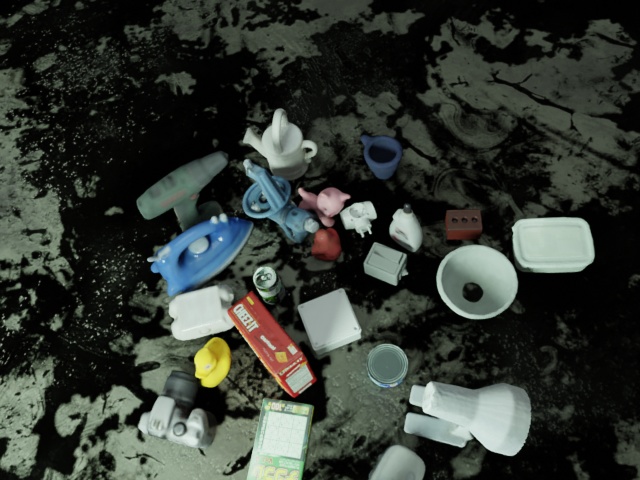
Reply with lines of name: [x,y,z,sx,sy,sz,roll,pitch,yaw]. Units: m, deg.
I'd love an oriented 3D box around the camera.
camera: [-0.283,0.342,1.168,0.143,0.101,0.137,9,65,12]

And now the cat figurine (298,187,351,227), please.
cat figurine: [0.007,-0.091,1.336,0.127,0.118,0.067,21,68,16]

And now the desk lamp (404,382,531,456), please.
desk lamp: [0.262,0.319,1.048,0.203,0.214,0.118,10,65,12]

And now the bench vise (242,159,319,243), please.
bench vise: [-0.090,-0.099,1.294,0.207,0.220,0.121,14,67,14]

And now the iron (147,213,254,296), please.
iron: [-0.271,0.006,1.309,0.258,0.141,0.118,-38,65,-12]

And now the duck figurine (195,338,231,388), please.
duck figurine: [-0.235,0.253,1.214,0.077,0.086,0.104,10,66,12]

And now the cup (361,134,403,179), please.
cup: [0.143,-0.198,1.385,0.092,0.095,0.117,-43,66,-14]

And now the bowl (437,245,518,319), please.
bowl: [0.332,0.099,1.227,0.167,0.075,0.167,-3,64,6]

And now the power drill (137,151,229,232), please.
power drill: [-0.294,-0.099,1.326,0.230,0.209,0.075,-27,64,-7]

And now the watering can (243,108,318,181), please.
watering can: [-0.096,-0.233,1.376,0.173,0.194,0.101,-13,63,1]

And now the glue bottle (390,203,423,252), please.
glue bottle: [0.189,-0.036,1.255,0.078,0.173,0.037,32,72,21]

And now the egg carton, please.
egg carton: [-0.258,0.162,1.271,0.150,0.069,0.107,-16,63,-1]

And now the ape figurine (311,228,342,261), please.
ape figurine: [0.012,0.005,1.303,0.078,0.092,0.076,-32,64,-9]

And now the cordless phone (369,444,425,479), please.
cordless phone: [0.127,0.438,1.022,0.094,0.185,0.148,23,69,17]
